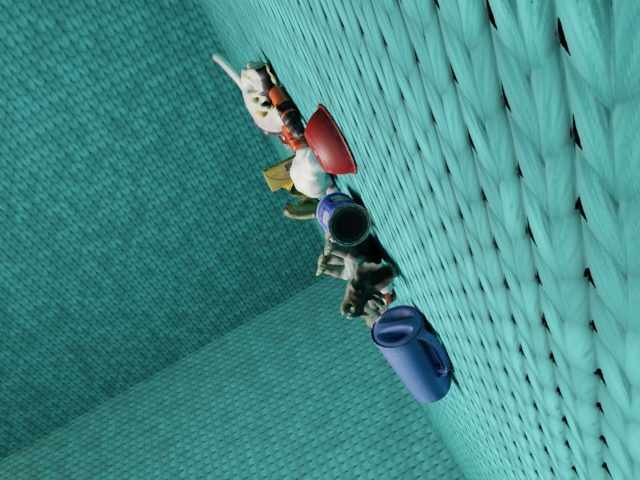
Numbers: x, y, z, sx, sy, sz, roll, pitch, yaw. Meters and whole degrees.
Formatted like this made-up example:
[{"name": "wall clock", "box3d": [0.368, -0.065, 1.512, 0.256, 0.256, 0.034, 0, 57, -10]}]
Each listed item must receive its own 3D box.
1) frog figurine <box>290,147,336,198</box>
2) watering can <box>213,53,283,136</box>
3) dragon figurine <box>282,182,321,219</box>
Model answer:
[{"name": "frog figurine", "box3d": [-0.027, -0.182, 1.365, 0.159, 0.122, 0.138, 0, -100, -80]}, {"name": "watering can", "box3d": [-0.209, -0.468, 1.682, 0.352, 0.105, 0.220, 42, 168, 24]}, {"name": "dragon figurine", "box3d": [0.005, -0.080, 1.599, 0.242, 0.121, 0.416, 23, -164, -7]}]
